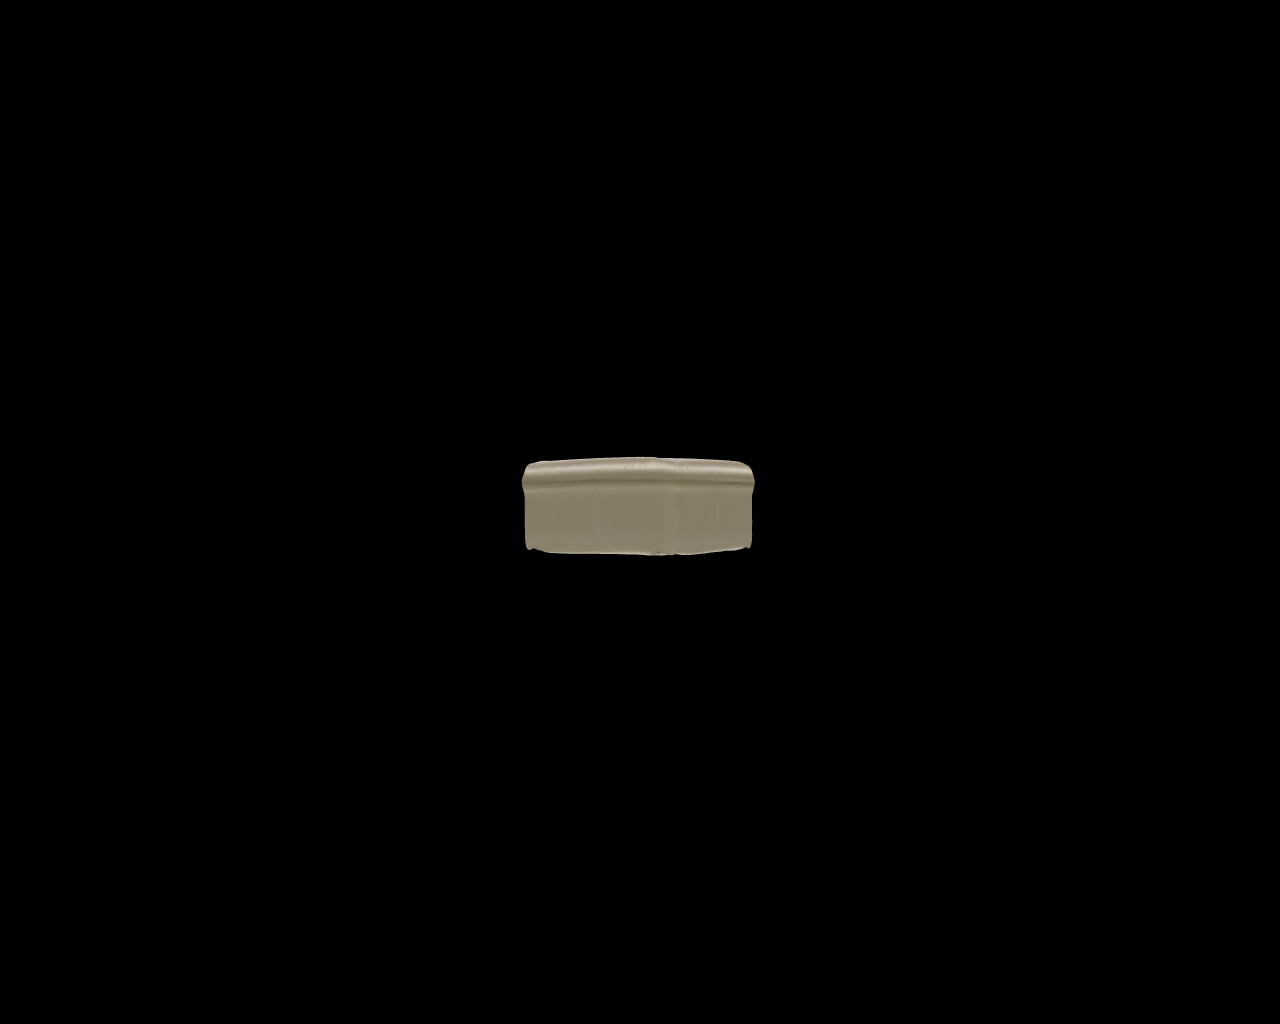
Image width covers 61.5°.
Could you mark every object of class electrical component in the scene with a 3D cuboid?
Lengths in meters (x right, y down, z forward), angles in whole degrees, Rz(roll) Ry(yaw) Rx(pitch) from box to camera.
[{"bbox_3d":[0.001,-0.003,0.650,0.109,0.056,0.109,0,0,32],"label":"electrical component"}]
